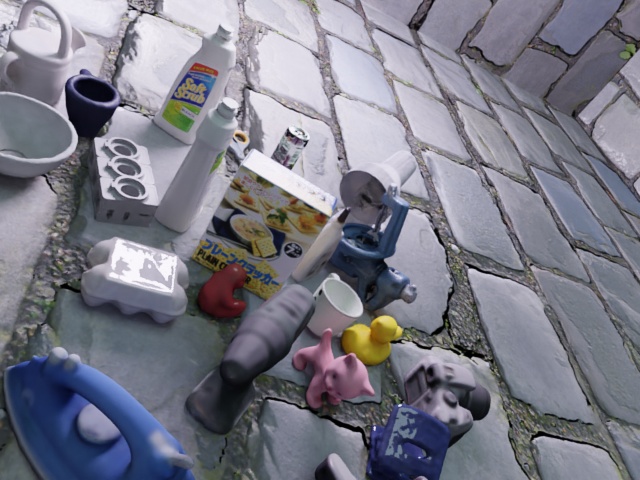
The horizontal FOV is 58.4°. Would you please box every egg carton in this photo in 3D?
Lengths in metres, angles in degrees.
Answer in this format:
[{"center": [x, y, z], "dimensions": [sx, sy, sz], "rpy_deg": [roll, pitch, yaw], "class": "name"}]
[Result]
[{"center": [-0.264, 0.059, 0.827], "dimensions": [0.151, 0.069, 0.107], "rpy_deg": [18, 38, -24], "class": "egg carton"}]

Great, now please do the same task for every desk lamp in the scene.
[{"center": [0.108, -0.086, 1.187], "dimensions": [0.118, 0.213, 0.204], "rpy_deg": [41, 35, 8], "class": "desk lamp"}]

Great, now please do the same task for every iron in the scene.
[{"center": [-0.243, 0.195, 0.622], "dimensions": [0.258, 0.141, 0.119], "rpy_deg": [41, 35, 7], "class": "iron"}]

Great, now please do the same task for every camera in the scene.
[{"center": [0.230, 0.273, 0.970], "dimensions": [0.137, 0.100, 0.143], "rpy_deg": [20, 38, -22], "class": "camera"}]

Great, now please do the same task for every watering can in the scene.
[{"center": [-0.478, -0.326, 0.986], "dimensions": [0.101, 0.194, 0.173], "rpy_deg": [23, 37, -17], "class": "watering can"}]

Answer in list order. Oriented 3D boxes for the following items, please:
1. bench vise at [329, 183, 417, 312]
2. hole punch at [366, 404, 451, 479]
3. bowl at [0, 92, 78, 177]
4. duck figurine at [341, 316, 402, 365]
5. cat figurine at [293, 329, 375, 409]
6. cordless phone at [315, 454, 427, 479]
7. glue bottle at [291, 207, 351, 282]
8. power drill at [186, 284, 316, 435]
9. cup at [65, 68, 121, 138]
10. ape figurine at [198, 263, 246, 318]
[{"center": [0.124, 0.012, 1.081], "dimensions": [0.207, 0.219, 0.122], "rpy_deg": [39, 35, 5], "class": "bench vise"}, {"center": [0.134, 0.315, 0.848], "dimensions": [0.109, 0.091, 0.101], "rpy_deg": [29, 35, -10], "class": "hole punch"}, {"center": [-0.472, -0.151, 0.891], "dimensions": [0.168, 0.074, 0.167], "rpy_deg": [23, 37, -18], "class": "bowl"}, {"center": [0.095, 0.165, 0.994], "dimensions": [0.105, 0.086, 0.077], "rpy_deg": [12, 41, -31], "class": "duck figurine"}, {"center": [0.026, 0.196, 0.871], "dimensions": [0.067, 0.117, 0.127], "rpy_deg": [4, 46, -37], "class": "cat figurine"}, {"center": [0.071, 0.316, 0.711], "dimensions": [0.094, 0.185, 0.147], "rpy_deg": [-15, 58, -48], "class": "cordless phone"}, {"center": [0.009, 0.004, 1.034], "dimensions": [0.037, 0.173, 0.078], "rpy_deg": [47, 36, 16], "class": "glue bottle"}, {"center": [-0.091, 0.157, 0.739], "dimensions": [0.075, 0.208, 0.230], "rpy_deg": [38, 35, 3], "class": "power drill"}, {"center": [-0.418, -0.241, 1.024], "dimensions": [0.092, 0.095, 0.117], "rpy_deg": [-1, 49, -41], "class": "cup"}, {"center": [-0.144, 0.073, 0.893], "dimensions": [0.076, 0.092, 0.077], "rpy_deg": [10, 42, -32], "class": "ape figurine"}]
